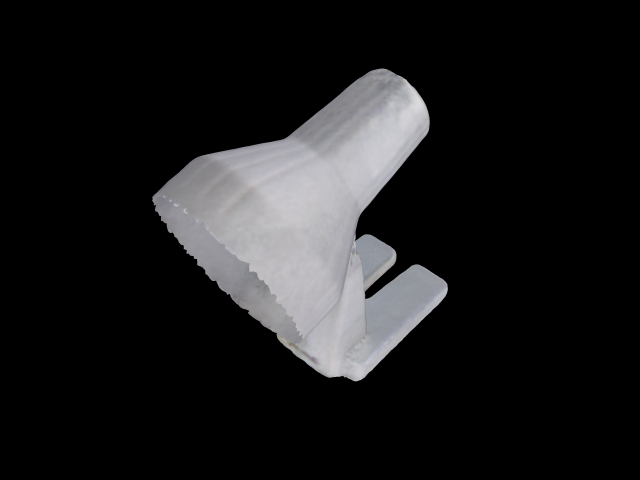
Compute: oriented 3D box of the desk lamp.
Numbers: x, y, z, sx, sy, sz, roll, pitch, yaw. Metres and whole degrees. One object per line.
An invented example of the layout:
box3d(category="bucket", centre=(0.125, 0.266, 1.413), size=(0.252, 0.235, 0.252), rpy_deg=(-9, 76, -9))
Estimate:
box3d(category="desk lamp", centre=(0.004, 0.001, 0.400), size=(0.117, 0.214, 0.204), rpy_deg=(33, 54, 29))
